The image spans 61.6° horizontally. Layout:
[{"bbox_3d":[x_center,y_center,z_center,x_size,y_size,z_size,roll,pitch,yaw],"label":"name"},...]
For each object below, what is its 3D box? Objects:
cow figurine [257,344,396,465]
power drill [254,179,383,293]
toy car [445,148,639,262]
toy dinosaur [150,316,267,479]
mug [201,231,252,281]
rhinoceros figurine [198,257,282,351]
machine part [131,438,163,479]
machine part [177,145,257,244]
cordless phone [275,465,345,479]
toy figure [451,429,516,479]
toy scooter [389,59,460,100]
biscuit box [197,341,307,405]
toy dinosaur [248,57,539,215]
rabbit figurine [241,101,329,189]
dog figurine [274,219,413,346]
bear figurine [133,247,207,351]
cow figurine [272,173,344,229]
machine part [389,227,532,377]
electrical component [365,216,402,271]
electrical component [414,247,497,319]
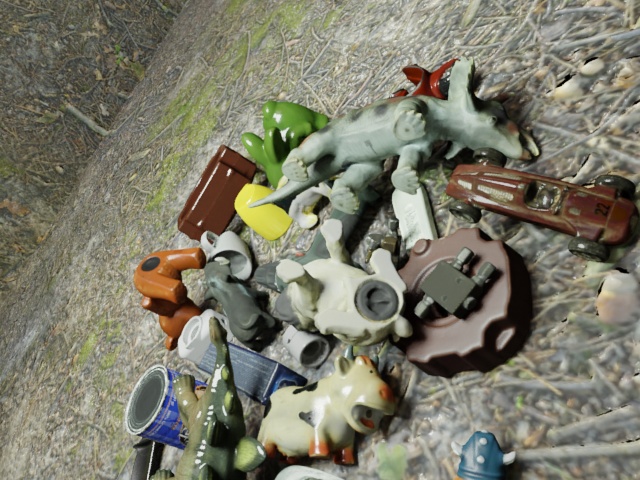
[{"bbox_3d":[0.010,0.205,0.659,0.195,0.085,0.127,-23,52,39],"label":"cow figurine"},{"bbox_3d":[-0.002,-0.003,0.848,0.232,0.086,0.207,13,68,52],"label":"power drill"},{"bbox_3d":[0.232,-0.045,0.582,0.202,0.053,0.089,23,84,33],"label":"toy car"},{"bbox_3d":[-0.146,0.332,0.666,0.199,0.105,0.471,177,98,-65],"label":"toy dinosaur"},{"bbox_3d":[-0.183,0.024,1.027,0.081,0.109,0.107,-48,22,13],"label":"mug"},{"bbox_3d":[-0.143,0.104,0.900,0.073,0.112,0.191,-52,42,9],"label":"rhinoceros figurine"},{"bbox_3d":[-0.294,0.376,0.916,0.084,0.039,0.139,-23,44,30],"label":"machine part"},{"bbox_3d":[-0.219,-0.096,1.141,0.201,0.087,0.201,-59,17,3],"label":"machine part"},{"bbox_3d":[0.019,0.324,0.547,0.184,0.088,0.146,-4,58,44],"label":"cordless phone"},{"bbox_3d":[0.138,0.252,0.484,0.057,0.064,0.154,108,-179,-61],"label":"toy figure"},{"bbox_3d":[0.146,-0.226,0.864,0.184,0.075,0.135,-43,35,12],"label":"toy scooter"},{"bbox_3d":[-0.108,0.203,0.818,0.203,0.059,0.063,5,64,52],"label":"biscuit box"},{"bbox_3d":[0.081,-0.140,0.753,0.405,0.131,0.192,-6,30,34],"label":"toy dinosaur"},{"bbox_3d":[-0.062,-0.173,1.024,0.121,0.159,0.170,-9,70,35],"label":"rabbit figurine"},{"bbox_3d":[0.026,0.088,0.671,0.121,0.190,0.172,-32,68,-19],"label":"dog figurine"},{"bbox_3d":[-0.258,0.114,0.990,0.132,0.195,0.120,1,41,23],"label":"bear figurine"},{"bbox_3d":[-0.007,-0.106,0.925,0.167,0.098,0.068,-47,29,12],"label":"cow figurine"},{"bbox_3d":[0.154,0.069,0.620,0.179,0.056,0.179,-29,43,31],"label":"machine part"},{"bbox_3d":[0.082,0.029,0.710,0.045,0.102,0.078,6,41,8],"label":"electrical component"},{"bbox_3d":[0.143,0.054,0.579,0.094,0.021,0.063,-51,37,5],"label":"electrical component"}]
